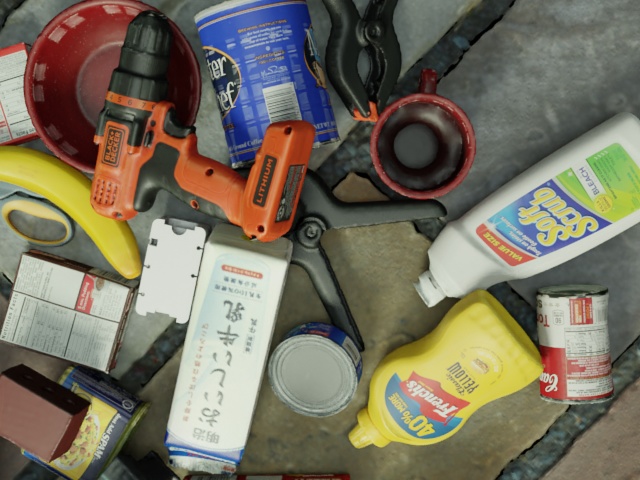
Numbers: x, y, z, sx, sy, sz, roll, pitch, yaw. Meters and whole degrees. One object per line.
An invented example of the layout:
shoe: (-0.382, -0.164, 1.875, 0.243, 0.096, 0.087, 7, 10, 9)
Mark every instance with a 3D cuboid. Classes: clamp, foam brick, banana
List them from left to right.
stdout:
foam brick: (-0.255, 0.155, 0.958, 0.078, 0.053, 0.051, 29, 94, 3)
banana: (-0.240, -0.036, 0.981, 0.198, 0.037, 0.069, 28, 74, 0)
clamp: (-0.007, 0.001, 1.005, 0.210, 0.036, 0.164, 23, 98, -1)
clamp: (0.031, -0.195, 0.969, 0.120, 0.039, 0.171, 1, 94, -27)

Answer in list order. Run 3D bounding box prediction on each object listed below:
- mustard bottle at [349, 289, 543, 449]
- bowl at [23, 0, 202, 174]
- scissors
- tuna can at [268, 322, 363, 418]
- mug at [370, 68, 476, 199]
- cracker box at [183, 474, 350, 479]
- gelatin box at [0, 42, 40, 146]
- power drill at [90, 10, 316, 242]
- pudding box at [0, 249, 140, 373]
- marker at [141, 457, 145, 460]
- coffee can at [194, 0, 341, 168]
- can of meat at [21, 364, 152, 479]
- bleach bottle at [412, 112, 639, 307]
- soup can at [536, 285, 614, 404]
mustard bottle: (0.105, 0.136, 0.994, 0.192, 0.058, 0.096, -38, 105, 17)
bowl: (-0.187, -0.140, 0.985, 0.162, 0.055, 0.162, 0, 95, 0)
scissors: (-0.318, -0.061, 1.012, 0.201, 0.016, 0.096, 27, 93, -2)
tuna can: (-0.004, 0.121, 1.003, 0.086, 0.033, 0.086, 5, 111, 13)
mug: (0.091, -0.098, 0.973, 0.093, 0.081, 0.117, 4, 95, 0)
cracker box: (-0.050, 0.335, 1.015, 0.164, 0.072, 0.214, 0, 95, 1)
gelatin box: (-0.295, -0.132, 0.999, 0.073, 0.030, 0.089, -17, 94, 0)
power drill: (-0.101, -0.088, 0.906, 0.188, 0.057, 0.184, 18, 104, 20)
pudding box: (-0.238, 0.067, 1.011, 0.113, 0.039, 0.090, 17, 95, 1)
marker: (-0.182, 0.268, 1.037, 0.020, 0.020, 0.121, 16, 94, -1)
coffee can: (-0.047, -0.145, 0.960, 0.103, 0.103, 0.140, -14, 95, 1)
can of meat: (-0.222, 0.179, 1.011, 0.084, 0.057, 0.102, 30, 93, 0)
bleach bottle: (0.203, -0.011, 0.991, 0.251, 0.068, 0.102, -34, 95, 5)
soup can: (0.238, 0.096, 0.996, 0.068, 0.068, 0.102, -3, 94, 0)
